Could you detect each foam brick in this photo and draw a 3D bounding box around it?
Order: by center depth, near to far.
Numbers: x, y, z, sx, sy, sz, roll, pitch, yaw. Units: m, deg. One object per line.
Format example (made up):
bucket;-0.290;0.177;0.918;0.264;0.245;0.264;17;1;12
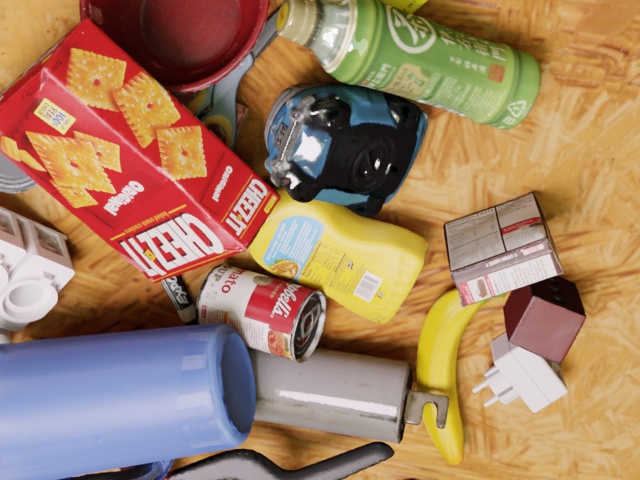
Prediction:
foam brick;0.201;0.066;0.963;0.053;0.078;0.051;23;111;-4

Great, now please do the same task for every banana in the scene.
banana;0.120;0.119;1.000;0.070;0.037;0.198;33;126;40

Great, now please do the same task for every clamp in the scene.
clamp;-0.039;0.239;0.987;0.210;0.036;0.164;20;90;0

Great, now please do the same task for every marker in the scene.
marker;-0.137;0.048;1.016;0.020;0.020;0.121;-23;106;12

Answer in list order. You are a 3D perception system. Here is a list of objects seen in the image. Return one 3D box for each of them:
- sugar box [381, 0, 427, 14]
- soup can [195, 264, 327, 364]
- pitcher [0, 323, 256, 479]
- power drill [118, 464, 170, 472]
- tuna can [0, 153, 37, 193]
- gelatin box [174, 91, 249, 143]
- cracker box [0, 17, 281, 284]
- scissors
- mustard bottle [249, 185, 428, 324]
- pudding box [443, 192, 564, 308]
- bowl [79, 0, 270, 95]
sugar box;0.030;-0.259;0.851;0.093;0.048;0.176;-41;123;17
soup can;-0.054;0.066;0.975;0.102;0.068;0.068;15;112;22
pitcher;-0.182;0.151;0.946;0.243;0.149;0.145;-9;74;14
power drill;-0.204;0.226;1.040;0.184;0.057;0.187;-1;91;12
tuna can;-0.279;-0.088;0.972;0.086;0.033;0.086;2;110;4
gelatin box;-0.114;-0.091;0.959;0.073;0.030;0.089;22;109;-3
cracker box;-0.164;-0.064;0.889;0.213;0.072;0.164;44;147;-20
scissors;-0.063;-0.134;0.922;0.202;0.016;0.096;-31;92;2
mustard bottle;-0.006;0.001;0.965;0.191;0.058;0.096;25;133;-3
pudding box;0.156;0.007;0.928;0.090;0.113;0.039;-21;109;12
bowl;-0.115;-0.195;0.892;0.162;0.055;0.162;-1;85;9
